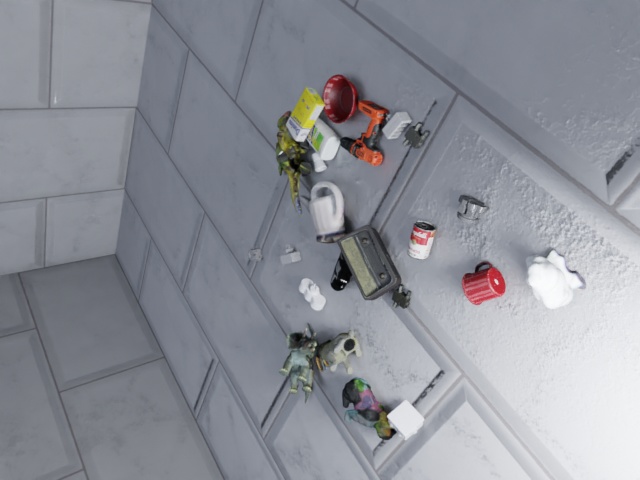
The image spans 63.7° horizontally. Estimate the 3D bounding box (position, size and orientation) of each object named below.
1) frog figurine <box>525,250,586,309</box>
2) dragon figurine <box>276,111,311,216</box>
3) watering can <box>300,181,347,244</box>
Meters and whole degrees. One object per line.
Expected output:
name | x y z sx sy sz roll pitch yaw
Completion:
frog figurine | 0.534 0.099 1.227 0.121 0.160 0.138 -31 75 51
dragon figurine | -0.121 -0.299 2.003 0.243 0.122 0.409 -168 76 -75
watering can | 0.006 -0.095 1.897 0.346 0.104 0.224 -11 90 65
